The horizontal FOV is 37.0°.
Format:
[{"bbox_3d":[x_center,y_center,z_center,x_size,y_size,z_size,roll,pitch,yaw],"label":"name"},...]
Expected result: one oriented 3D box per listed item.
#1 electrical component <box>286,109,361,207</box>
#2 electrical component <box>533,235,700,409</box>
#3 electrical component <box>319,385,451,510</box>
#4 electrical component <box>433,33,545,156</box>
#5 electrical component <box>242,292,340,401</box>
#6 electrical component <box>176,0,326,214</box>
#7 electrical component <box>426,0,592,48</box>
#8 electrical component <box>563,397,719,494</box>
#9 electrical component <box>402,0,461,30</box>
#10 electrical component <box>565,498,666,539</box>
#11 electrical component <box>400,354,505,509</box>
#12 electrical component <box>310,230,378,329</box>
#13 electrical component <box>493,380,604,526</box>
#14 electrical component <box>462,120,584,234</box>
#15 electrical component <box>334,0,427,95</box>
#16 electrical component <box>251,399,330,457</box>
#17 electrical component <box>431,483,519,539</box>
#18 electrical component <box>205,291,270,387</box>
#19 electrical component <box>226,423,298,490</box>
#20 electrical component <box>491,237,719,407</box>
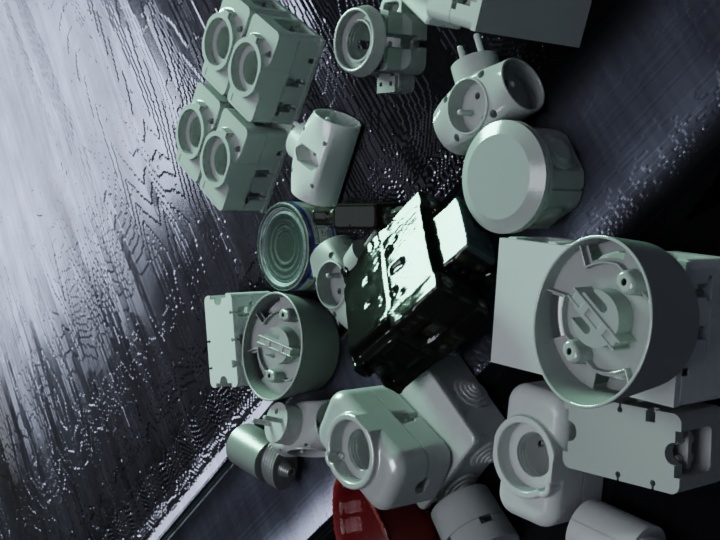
[{"bbox_3d":[-0.041,-0.108,0.967,0.079,0.043,0.077,40,122,42],"label":"electrical component"},{"bbox_3d":[0.146,0.029,0.631,0.099,0.064,0.099,3,94,50],"label":"electrical component"},{"bbox_3d":[0.014,0.134,0.820,0.095,0.059,0.053,44,124,40],"label":"electrical component"},{"bbox_3d":[0.091,-0.138,0.806,0.077,0.044,0.079,-30,69,47],"label":"electrical component"},{"bbox_3d":[-0.068,0.070,0.988,0.099,0.064,0.099,-3,85,39],"label":"electrical component"},{"bbox_3d":[-0.114,-0.161,1.040,0.105,0.060,0.186,46,125,39],"label":"electrical component"},{"bbox_3d":[0.116,-0.253,0.722,0.060,0.105,0.186,31,115,46],"label":"electrical component"},{"bbox_3d":[0.184,0.107,0.695,0.089,0.056,0.050,5,96,50],"label":"electrical component"},{"bbox_3d":[0.040,-0.232,0.838,0.083,0.076,0.047,53,129,35],"label":"electrical component"},{"bbox_3d":[0.181,0.186,0.712,0.081,0.043,0.043,18,105,49],"label":"electrical component"},{"bbox_3d":[0.064,0.125,0.847,0.099,0.048,0.099,55,131,33],"label":"electrical component"},{"bbox_3d":[0.000,0.000,0.922,0.079,0.044,0.077,-56,52,36],"label":"electrical component"},{"bbox_3d":[0.134,0.127,0.754,0.054,0.059,0.095,14,103,49],"label":"electrical component"},{"bbox_3d":[0.116,-0.066,0.773,0.080,0.051,0.080,3,94,50],"label":"electrical component"},{"bbox_3d":[0.016,-0.186,0.884,0.058,0.057,0.078,7,97,50],"label":"electrical component"},{"bbox_3d":[-0.060,0.142,0.975,0.077,0.079,0.044,-22,59,49],"label":"electrical component"},{"bbox_3d":[0.086,0.196,0.820,0.055,0.055,0.047,-57,48,35],"label":"electrical component"},{"bbox_3d":[-0.113,0.067,1.053,0.050,0.056,0.089,-9,85,50],"label":"electrical component"},{"bbox_3d":[-0.090,0.182,1.040,0.081,0.043,0.043,18,106,48],"label":"electrical component"},{"bbox_3d":[0.165,0.029,0.710,0.150,0.062,0.089,11,99,50],"label":"electrical component"}]
